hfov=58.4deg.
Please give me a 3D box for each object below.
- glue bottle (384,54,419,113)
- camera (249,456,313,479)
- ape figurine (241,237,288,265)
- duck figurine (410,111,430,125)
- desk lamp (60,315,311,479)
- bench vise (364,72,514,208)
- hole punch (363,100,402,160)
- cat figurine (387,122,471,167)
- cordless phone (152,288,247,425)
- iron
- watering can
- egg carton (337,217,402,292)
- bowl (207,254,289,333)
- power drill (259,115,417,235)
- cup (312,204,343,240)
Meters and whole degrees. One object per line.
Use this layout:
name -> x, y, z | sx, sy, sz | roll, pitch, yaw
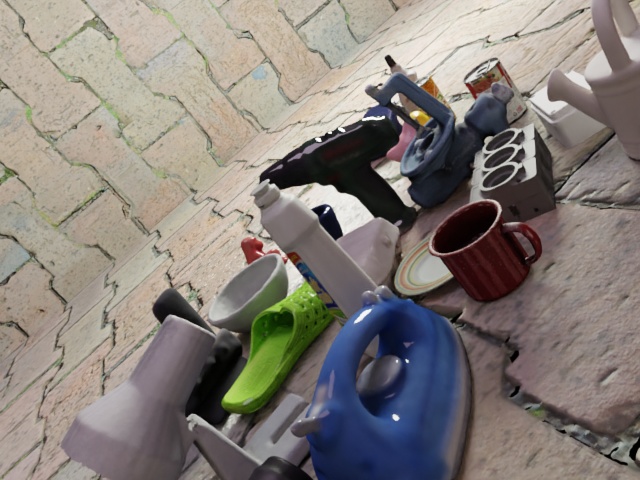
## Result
glue bottle -> 0.193, -0.330, 1.239 | 0.078, 0.173, 0.037 | -28, 23, 30
camera -> -0.055, 0.264, 0.510 | 0.142, 0.101, 0.137 | -15, 31, 50
ape figurine -> -0.122, 0.030, 1.157 | 0.076, 0.092, 0.077 | -45, 20, -14
duck figurine -> 0.199, -0.206, 1.091 | 0.077, 0.086, 0.104 | -40, 19, -1
desk lamp -> -0.132, 0.199, 0.624 | 0.203, 0.214, 0.117 | -48, 21, -22
bench vise -> 0.180, -0.185, 0.876 | 0.207, 0.220, 0.121 | -42, 20, -5
hole punch -> 0.137, -0.247, 1.286 | 0.108, 0.091, 0.101 | -17, 30, 48
cat figurine -> 0.182, -0.154, 0.961 | 0.127, 0.118, 0.067 | -19, 28, 45
cordless phone -> -0.198, 0.174, 0.843 | 0.094, 0.185, 0.148 | -22, 26, 41
iron -> 0.059, 0.125, 0.541 | 0.118, 0.142, 0.258 | -24, 25, 37
watering can -> 0.339, -0.189, 0.633 | 0.172, 0.194, 0.101 | -29, 23, 29
egg carton -> 0.066, 0.033, 0.839 | 0.107, 0.069, 0.150 | -29, 22, 29
bowl -> -0.112, 0.105, 1.000 | 0.167, 0.075, 0.167 | -35, 20, 15
power drill -> 0.047, -0.084, 0.918 | 0.229, 0.209, 0.075 | -34, 21, 17
cup -> 0.009, 0.003, 0.970 | 0.091, 0.095, 0.117 | -39, 20, 4
